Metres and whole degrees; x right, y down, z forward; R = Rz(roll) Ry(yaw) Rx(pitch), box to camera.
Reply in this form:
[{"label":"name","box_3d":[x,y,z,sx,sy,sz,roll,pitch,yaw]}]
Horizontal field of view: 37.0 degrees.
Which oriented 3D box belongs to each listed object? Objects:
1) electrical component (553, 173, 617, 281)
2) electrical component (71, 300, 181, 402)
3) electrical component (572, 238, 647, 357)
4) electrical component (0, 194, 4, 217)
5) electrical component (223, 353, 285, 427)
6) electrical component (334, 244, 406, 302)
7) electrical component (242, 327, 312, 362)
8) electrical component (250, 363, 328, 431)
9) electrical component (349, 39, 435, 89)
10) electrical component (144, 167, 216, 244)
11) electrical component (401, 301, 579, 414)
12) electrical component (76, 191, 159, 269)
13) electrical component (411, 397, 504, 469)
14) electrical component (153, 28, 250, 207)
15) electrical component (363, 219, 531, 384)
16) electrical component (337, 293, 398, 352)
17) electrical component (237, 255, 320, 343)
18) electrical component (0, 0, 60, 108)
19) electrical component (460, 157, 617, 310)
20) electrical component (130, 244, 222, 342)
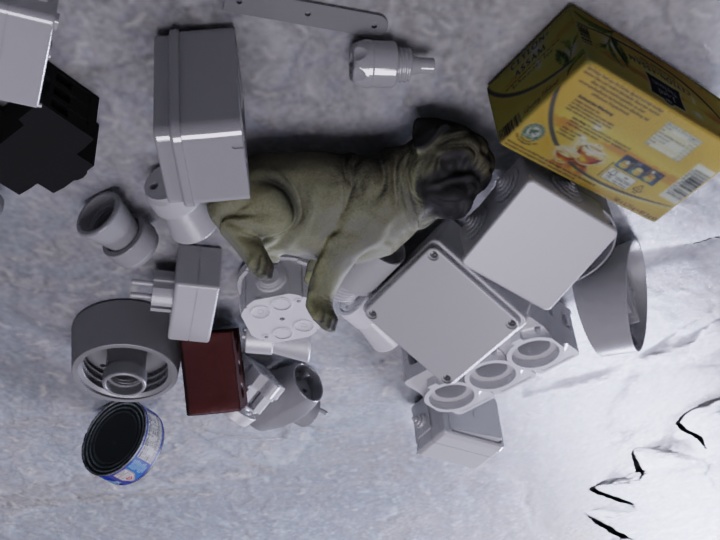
[{"label":"electrical component","box_3d":[0.167,-0.032,0.914,0.099,0.064,0.099,3,130,3]},{"label":"electrical component","box_3d":[-0.222,0.084,1.021,0.108,0.060,0.108,-3,141,-2]},{"label":"electrical component","box_3d":[0.232,0.028,0.974,0.064,0.099,0.099,-18,140,25]},{"label":"electrical component","box_3d":[-0.311,-0.067,0.840,0.079,0.043,0.077,-27,136,25]},{"label":"electrical component","box_3d":[-0.113,0.122,1.073,0.055,0.066,0.048,-51,130,1]},{"label":"electrical component","box_3d":[0.000,0.000,0.955,0.043,0.043,0.081,20,135,-27]},{"label":"electrical component","box_3d":[-0.080,0.064,1.028,0.065,0.044,0.044,5,140,-4]},{"label":"electrical component","box_3d":[-0.068,0.138,1.116,0.077,0.044,0.079,-32,133,29]},{"label":"electrical component","box_3d":[0.024,-0.149,0.782,0.061,0.035,0.035,0,141,-10]},{"label":"electrical component","box_3d":[-0.144,-0.055,0.872,0.045,0.045,0.055,-14,140,11]},{"label":"electrical component","box_3d":[0.125,0.078,1.049,0.150,0.061,0.089,-32,134,29]},{"label":"electrical component","box_3d":[-0.200,-0.032,0.893,0.045,0.045,0.055,-22,138,20]},{"label":"electrical component","box_3d":[0.101,0.165,1.153,0.096,0.061,0.061,19,135,-26]},{"label":"electrical component","box_3d":[-0.111,-0.108,0.756,0.057,0.113,0.078,-5,141,-4]},{"label":"electrical component","box_3d":[0.078,0.029,0.953,0.109,0.056,0.108,41,126,-5]},{"label":"electrical component","box_3d":[0.009,0.043,1.012,0.044,0.044,0.065,-28,131,26]},{"label":"electrical component","box_3d":[-0.071,0.024,0.971,0.080,0.051,0.080,-3,141,-2]},{"label":"electrical component","box_3d":[-0.233,-0.166,0.713,0.061,0.061,0.096,11,139,-18]},{"label":"electrical component","box_3d":[0.137,-0.030,0.845,0.100,0.048,0.099,28,118,-19]},{"label":"electrical component","box_3d":[-0.167,0.020,0.960,0.076,0.047,0.083,6,140,-11]}]
